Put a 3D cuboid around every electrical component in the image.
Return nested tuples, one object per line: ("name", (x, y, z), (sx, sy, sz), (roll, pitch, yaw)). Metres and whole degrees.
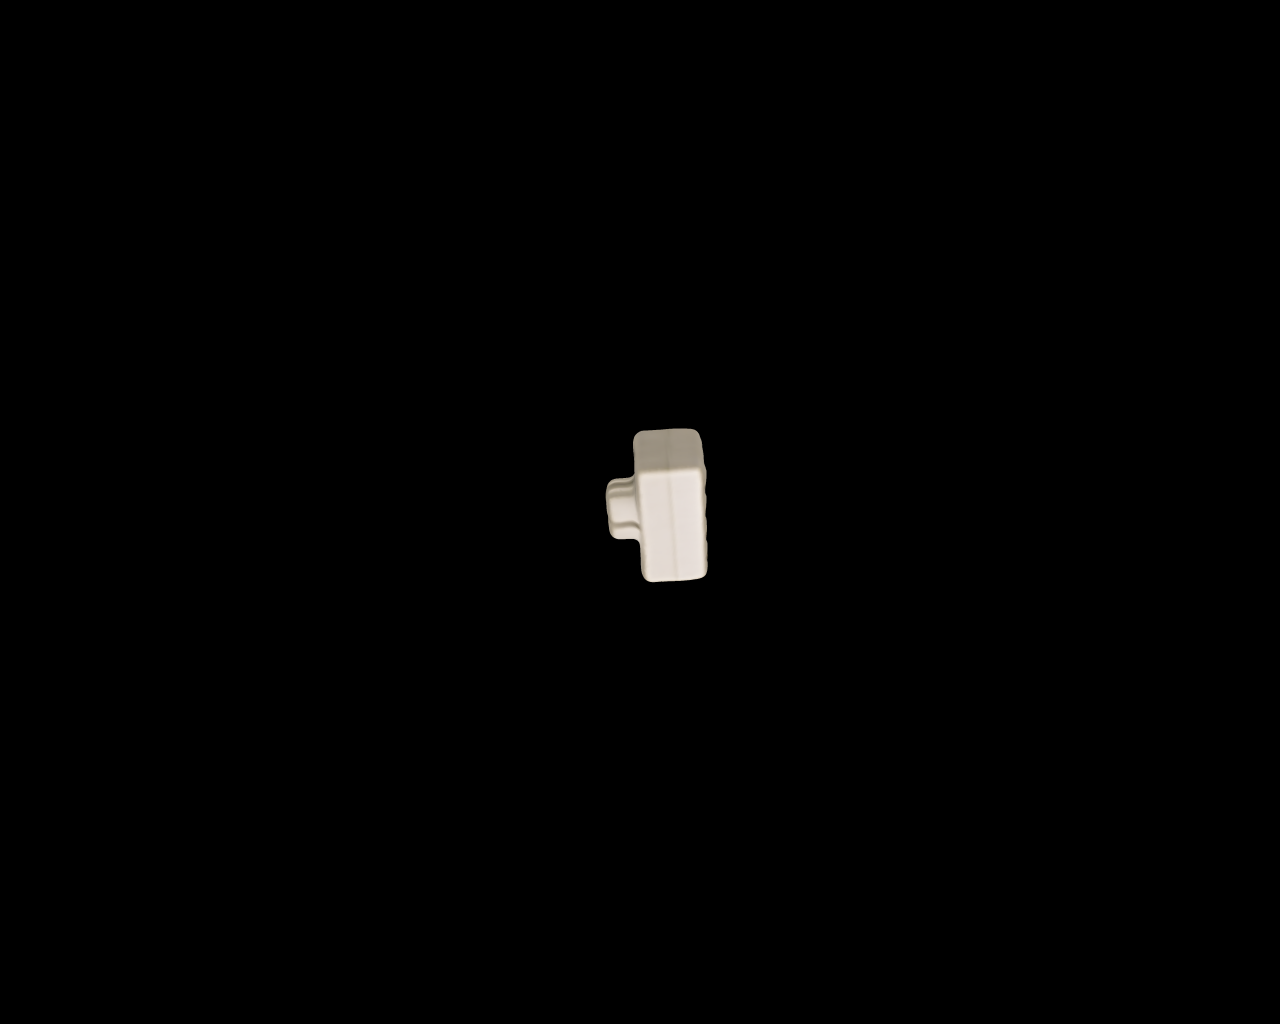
("electrical component", (0.001, -0.003, 0.650), (0.076, 0.083, 0.047), (-3, 36, 2))
